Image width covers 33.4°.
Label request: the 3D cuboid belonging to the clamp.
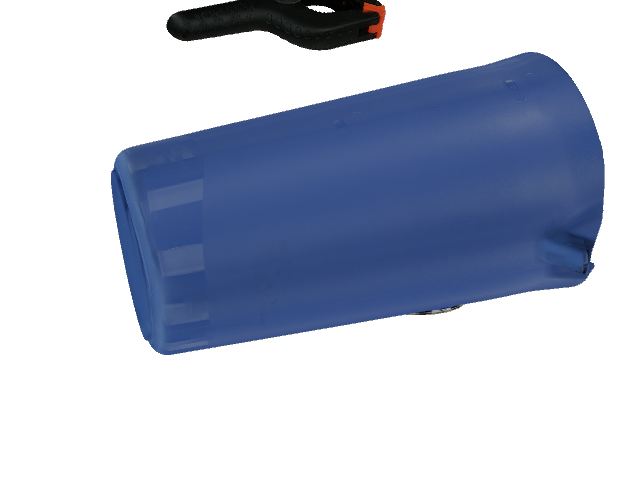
[{"bbox_3d":[-0.033,-0.202,0.865,0.171,0.120,0.039,7,-27,-5],"label":"clamp"}]

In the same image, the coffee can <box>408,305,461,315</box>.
[{"bbox_3d":[0.096,-0.006,1.081,0.103,0.140,0.103,-1,14,0],"label":"coffee can"}]

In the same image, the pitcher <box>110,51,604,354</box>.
[{"bbox_3d":[0.014,-0.022,0.578,0.242,0.145,0.149,-11,-6,-14],"label":"pitcher"}]
